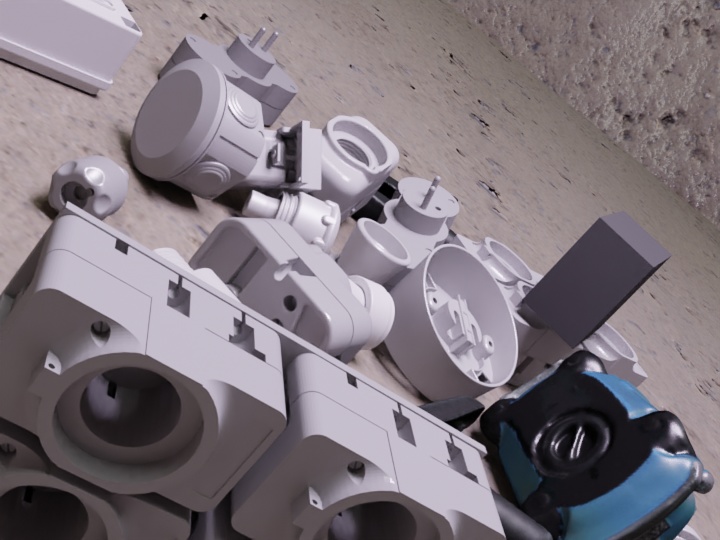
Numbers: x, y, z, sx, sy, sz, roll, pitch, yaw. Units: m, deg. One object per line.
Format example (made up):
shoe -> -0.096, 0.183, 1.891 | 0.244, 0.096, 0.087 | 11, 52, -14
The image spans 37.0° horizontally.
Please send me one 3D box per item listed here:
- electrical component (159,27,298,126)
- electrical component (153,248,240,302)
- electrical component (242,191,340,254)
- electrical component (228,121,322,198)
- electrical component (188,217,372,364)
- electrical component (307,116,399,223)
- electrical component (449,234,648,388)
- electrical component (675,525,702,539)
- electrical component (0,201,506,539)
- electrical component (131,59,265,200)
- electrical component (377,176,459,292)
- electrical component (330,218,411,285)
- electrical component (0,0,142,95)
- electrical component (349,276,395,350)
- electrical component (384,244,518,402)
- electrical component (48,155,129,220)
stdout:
electrical component -> -0.093, -0.164, 0.866 | 0.052, 0.073, 0.138 | 48, 21, 19
electrical component -> -0.083, 0.021, 0.532 | 0.081, 0.043, 0.043 | 47, 20, 16
electrical component -> -0.047, -0.033, 0.716 | 0.062, 0.048, 0.048 | 24, 23, -15
electrical component -> -0.064, -0.073, 0.731 | 0.064, 0.042, 0.081 | 2, -7, -25
electrical component -> -0.042, 0.017, 0.601 | 0.095, 0.053, 0.059 | 47, 20, 18
electrical component -> -0.015, -0.075, 0.808 | 0.054, 0.059, 0.095 | 43, 35, 5
electrical component -> 0.145, 0.045, 0.879 | 0.186, 0.060, 0.105 | 23, 26, -41
electrical component -> 0.198, 0.193, 0.685 | 0.066, 0.048, 0.055 | 38, 27, -8
electrical component -> -0.052, 0.076, 0.379 | 0.186, 0.105, 0.060 | 32, 21, -23
electrical component -> -0.102, -0.088, 0.679 | 0.051, 0.080, 0.080 | 29, 22, -45
electrical component -> 0.042, -0.036, 0.797 | 0.052, 0.073, 0.138 | 26, 32, 2
electrical component -> 0.000, 0.000, 0.714 | 0.045, 0.055, 0.045 | 35, 20, -15
electrical component -> -0.214, -0.180, 0.701 | 0.109, 0.056, 0.108 | 18, 30, -48
electrical component -> -0.012, 0.022, 0.659 | 0.055, 0.045, 0.045 | 24, 25, -40
electrical component -> 0.060, 0.040, 0.718 | 0.099, 0.064, 0.099 | 41, 26, -25
electrical component -> -0.142, -0.045, 0.581 | 0.035, 0.035, 0.061 | 40, 17, -2
